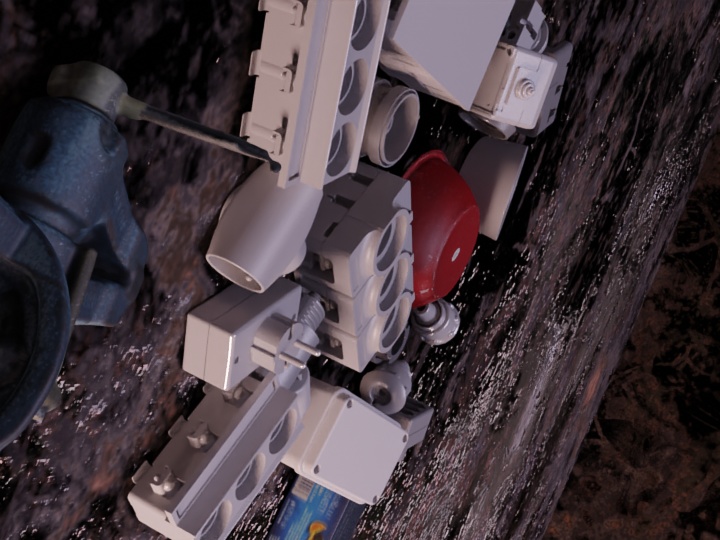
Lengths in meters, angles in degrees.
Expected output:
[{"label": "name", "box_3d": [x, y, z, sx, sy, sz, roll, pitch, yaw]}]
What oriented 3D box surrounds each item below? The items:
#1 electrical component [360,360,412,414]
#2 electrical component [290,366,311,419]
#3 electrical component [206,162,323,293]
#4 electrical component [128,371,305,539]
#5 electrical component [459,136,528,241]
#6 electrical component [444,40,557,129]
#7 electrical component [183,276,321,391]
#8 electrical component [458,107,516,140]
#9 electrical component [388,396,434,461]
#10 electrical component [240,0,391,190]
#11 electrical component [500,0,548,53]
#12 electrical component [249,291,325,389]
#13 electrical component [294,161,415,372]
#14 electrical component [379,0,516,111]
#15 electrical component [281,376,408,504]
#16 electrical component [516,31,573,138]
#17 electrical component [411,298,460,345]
[{"label": "electrical component", "box_3d": [0.031, 0.109, 1.061, 0.062, 0.048, 0.048, -45, 151, -59]}, {"label": "electrical component", "box_3d": [-0.059, 0.102, 0.843, 0.040, 0.040, 0.078, -49, 154, -37]}, {"label": "electrical component", "box_3d": [-0.058, -0.021, 0.710, 0.077, 0.044, 0.079, -60, 158, -17]}, {"label": "electrical component", "box_3d": [-0.099, 0.131, 0.745, 0.121, 0.063, 0.078, -53, 155, -31]}, {"label": "electrical component", "box_3d": [0.135, -0.083, 1.076, 0.099, 0.064, 0.099, -50, 154, -36]}, {"label": "electrical component", "box_3d": [0.119, -0.158, 0.899, 0.061, 0.096, 0.061, 7, 107, -39]}, {"label": "electrical component", "box_3d": [-0.063, 0.046, 0.725, 0.083, 0.076, 0.047, -37, 144, -52]}, {"label": "electrical component", "box_3d": [0.126, -0.156, 0.985, 0.057, 0.058, 0.078, -61, 179, -3]}, {"label": "electrical component", "box_3d": [0.035, 0.176, 1.131, 0.066, 0.047, 0.076, -10, 121, -65]}, {"label": "electrical component", "box_3d": [-0.028, -0.120, 0.654, 0.079, 0.063, 0.121, -34, 142, -54]}, {"label": "electrical component", "box_3d": [0.145, -0.220, 0.986, 0.055, 0.048, 0.066, 24, 89, -61]}, {"label": "electrical component", "box_3d": [-0.054, 0.050, 0.797, 0.081, 0.043, 0.043, -57, 157, -23]}, {"label": "electrical component", "box_3d": [0.000, 0.000, 0.847, 0.089, 0.062, 0.150, -53, 155, -31]}, {"label": "electrical component", "box_3d": [0.047, -0.193, 0.761, 0.105, 0.060, 0.186, -67, 159, 2]}, {"label": "electrical component", "box_3d": [-0.018, 0.146, 0.917, 0.113, 0.057, 0.078, 39, 74, -49]}, {"label": "electrical component", "box_3d": [0.171, -0.185, 1.077, 0.056, 0.050, 0.089, -39, 146, -50]}, {"label": "electrical component", "box_3d": [0.071, 0.046, 1.091, 0.048, 0.048, 0.062, -63, 152, -9]}]
